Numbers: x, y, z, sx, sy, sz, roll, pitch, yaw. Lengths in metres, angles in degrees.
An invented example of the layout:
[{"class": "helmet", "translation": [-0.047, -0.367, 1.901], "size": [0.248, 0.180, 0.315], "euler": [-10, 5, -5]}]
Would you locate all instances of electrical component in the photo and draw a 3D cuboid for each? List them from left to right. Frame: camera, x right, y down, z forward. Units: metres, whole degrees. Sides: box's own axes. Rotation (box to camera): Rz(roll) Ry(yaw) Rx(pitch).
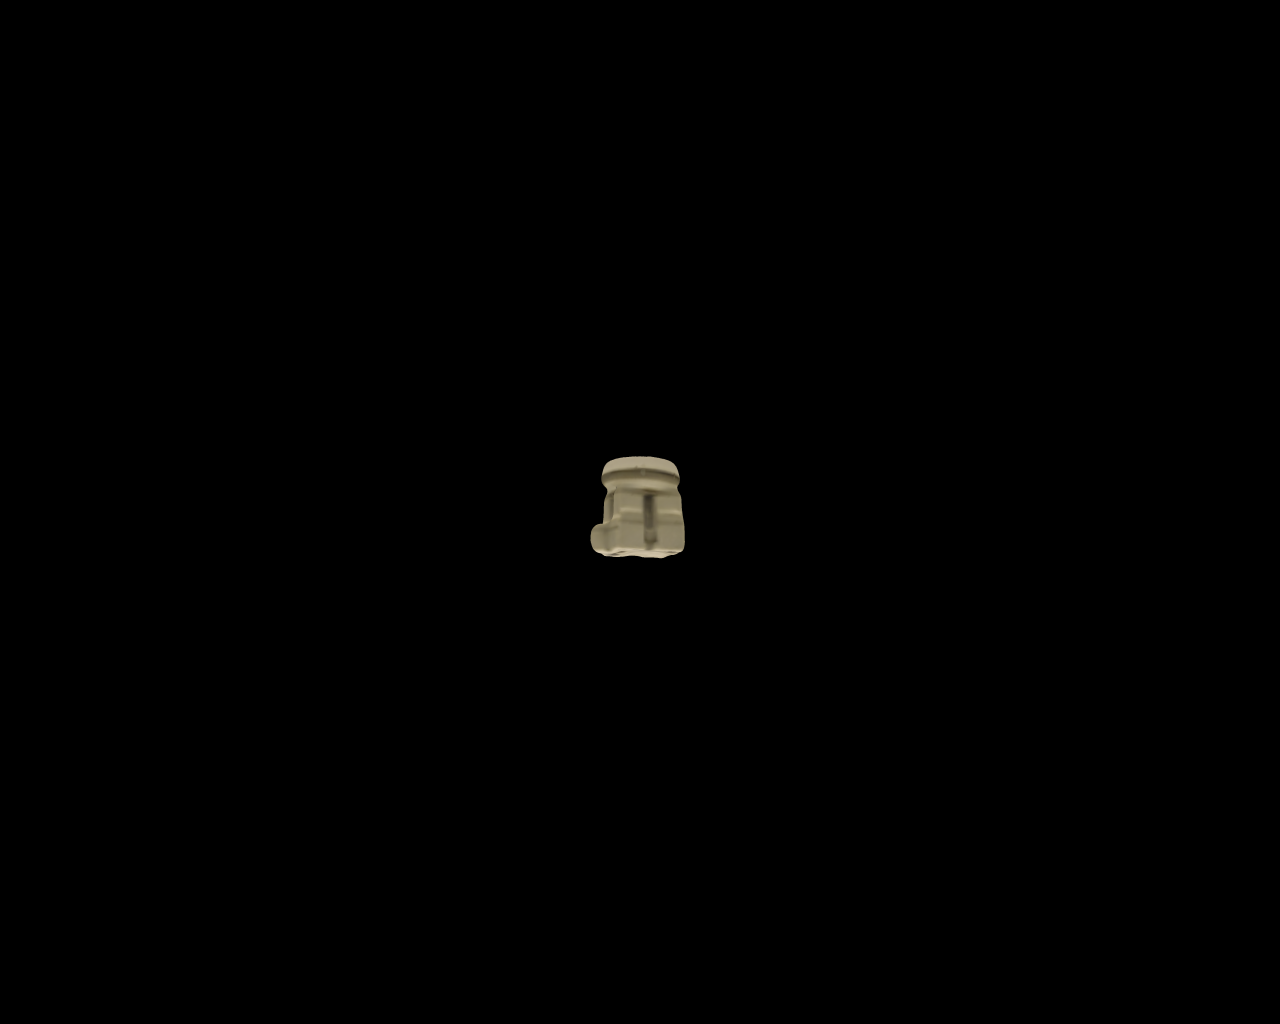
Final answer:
[{"class": "electrical component", "translation": [0.001, -0.003, 0.650], "size": [0.066, 0.055, 0.048], "euler": [4, -11, -20]}]
